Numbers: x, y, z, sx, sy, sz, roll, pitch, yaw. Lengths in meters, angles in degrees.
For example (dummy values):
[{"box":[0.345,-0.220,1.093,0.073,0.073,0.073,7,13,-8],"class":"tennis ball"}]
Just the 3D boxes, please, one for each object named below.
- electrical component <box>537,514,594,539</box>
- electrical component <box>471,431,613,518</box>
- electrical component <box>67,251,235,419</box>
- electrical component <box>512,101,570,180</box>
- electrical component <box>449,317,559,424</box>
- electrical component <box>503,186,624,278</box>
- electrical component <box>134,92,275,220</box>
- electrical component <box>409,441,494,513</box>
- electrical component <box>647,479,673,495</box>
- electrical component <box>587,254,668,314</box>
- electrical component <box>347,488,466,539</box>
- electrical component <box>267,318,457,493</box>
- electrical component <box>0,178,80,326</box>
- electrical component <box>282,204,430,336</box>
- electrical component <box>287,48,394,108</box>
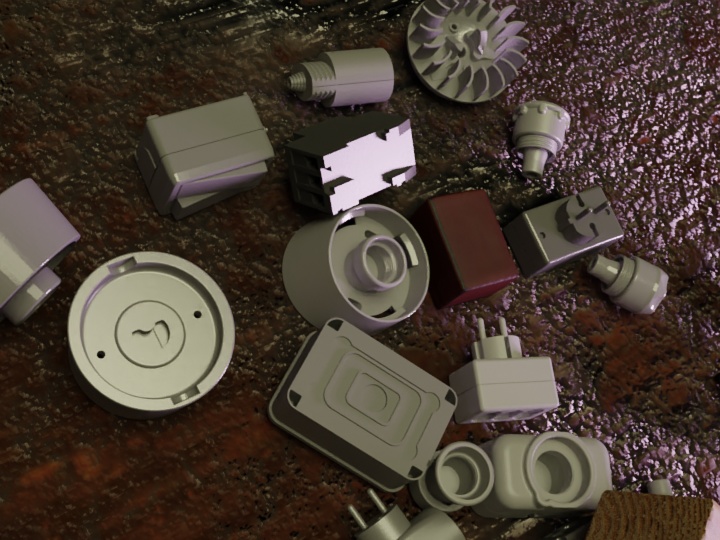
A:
[{"box":[0.145,0.222,0.769,0.095,0.054,0.059,-21,79,-26],"class":"electrical component"},{"box":[0.134,0.151,0.789,0.095,0.059,0.053,5,69,-19],"class":"electrical component"},{"box":[-0.144,0.048,0.721,0.108,0.060,0.108,7,68,-18],"class":"electrical component"},{"box":[0.149,-0.107,0.902,0.048,0.048,0.062,17,72,-14],"class":"electrical component"},{"box":[0.105,0.073,0.814,0.066,0.047,0.076,-1,71,-21],"class":"electrical component"},{"box":[0.173,-0.037,0.866,0.083,0.076,0.047,-19,78,-26],"class":"electrical component"},{"box":[-0.107,-0.082,0.784,0.096,0.062,0.061,-19,78,-26],"class":"electrical component"},{"box":[0.064,0.149,0.765,0.045,0.055,0.045,7,68,-18],"class":"electrical component"},{"box":[0.235,0.192,0.822,0.048,0.048,0.062,3,63,-20],"class":"electrical component"},{"box":[0.218,0.008,0.885,0.062,0.043,0.043,26,63,-9],"class":"electrical component"},{"box":[0.022,0.188,0.741,0.077,0.043,0.079,-34,85,-28],"class":"electrical component"},{"box":[0.001,0.097,0.760,0.113,0.057,0.078,33,62,-7],"class":"electrical component"},{"box":[-0.226,0.001,0.684,0.060,0.108,0.108,44,62,-7],"class":"electrical component"},{"box":[0.000,0.000,0.806,0.099,0.064,0.099,10,71,-32],"class":"electrical component"},{"box":[-0.019,-0.152,0.854,0.081,0.043,0.043,-10,74,-24],"class":"electrical component"}]
